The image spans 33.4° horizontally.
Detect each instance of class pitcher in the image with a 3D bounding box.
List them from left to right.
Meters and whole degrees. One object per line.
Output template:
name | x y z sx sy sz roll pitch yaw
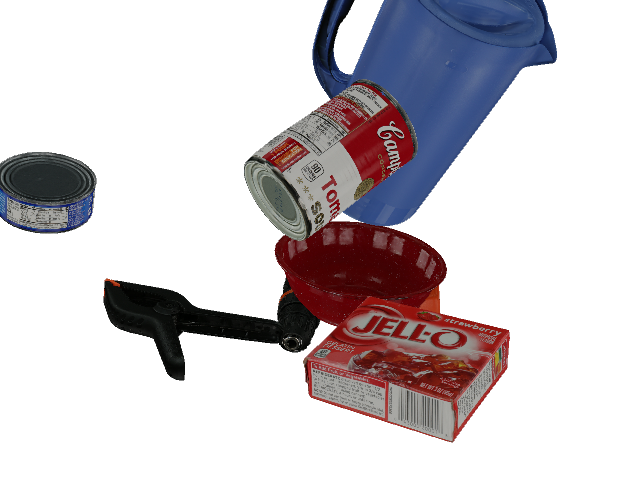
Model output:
pitcher | 0.074 -0.131 0.928 0.144 0.149 0.243 -9 -34 -33

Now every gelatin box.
gelatin box | 0.047 0.066 0.576 0.089 0.030 0.073 13 32 29

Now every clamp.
clamp | -0.166 0.089 1.148 0.210 0.036 0.164 18 20 27

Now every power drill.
power drill | 0.045 0.072 1.238 0.188 0.057 0.184 0 27 6

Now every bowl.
bowl | 0.035 0.039 1.004 0.162 0.055 0.162 5 24 -2

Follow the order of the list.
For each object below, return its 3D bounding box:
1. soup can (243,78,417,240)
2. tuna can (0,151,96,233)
soup can | 0.007 -0.055 0.727 0.102 0.068 0.069 -37 15 -21
tuna can | -0.240 -0.042 0.932 0.086 0.034 0.086 9 32 -6
